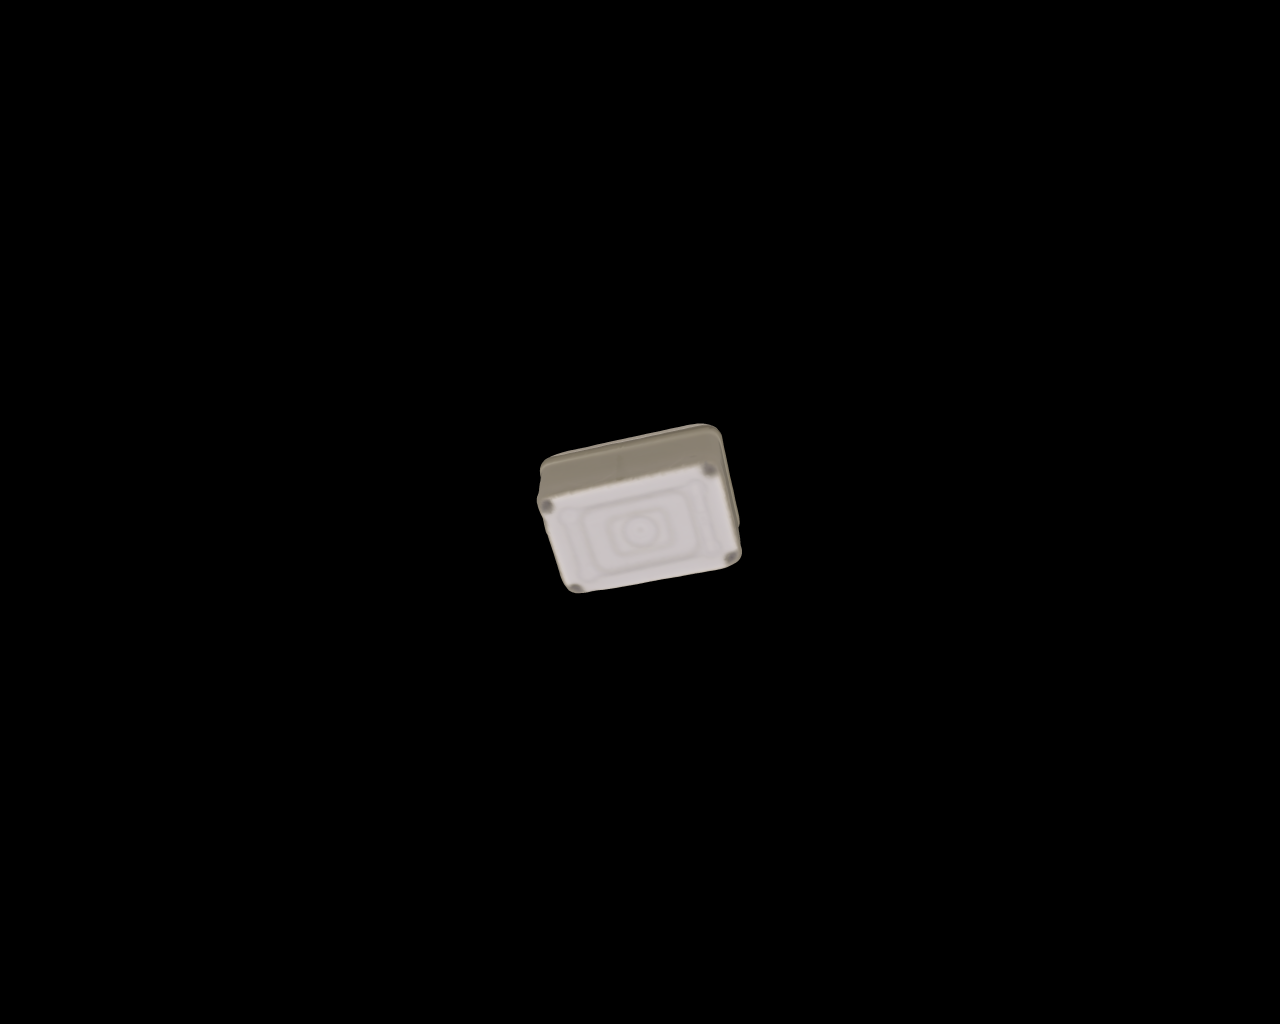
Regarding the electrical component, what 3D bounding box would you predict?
[{"bbox_3d":[0.001,-0.003,0.650,0.113,0.078,0.057,-11,30,7],"label":"electrical component"}]
